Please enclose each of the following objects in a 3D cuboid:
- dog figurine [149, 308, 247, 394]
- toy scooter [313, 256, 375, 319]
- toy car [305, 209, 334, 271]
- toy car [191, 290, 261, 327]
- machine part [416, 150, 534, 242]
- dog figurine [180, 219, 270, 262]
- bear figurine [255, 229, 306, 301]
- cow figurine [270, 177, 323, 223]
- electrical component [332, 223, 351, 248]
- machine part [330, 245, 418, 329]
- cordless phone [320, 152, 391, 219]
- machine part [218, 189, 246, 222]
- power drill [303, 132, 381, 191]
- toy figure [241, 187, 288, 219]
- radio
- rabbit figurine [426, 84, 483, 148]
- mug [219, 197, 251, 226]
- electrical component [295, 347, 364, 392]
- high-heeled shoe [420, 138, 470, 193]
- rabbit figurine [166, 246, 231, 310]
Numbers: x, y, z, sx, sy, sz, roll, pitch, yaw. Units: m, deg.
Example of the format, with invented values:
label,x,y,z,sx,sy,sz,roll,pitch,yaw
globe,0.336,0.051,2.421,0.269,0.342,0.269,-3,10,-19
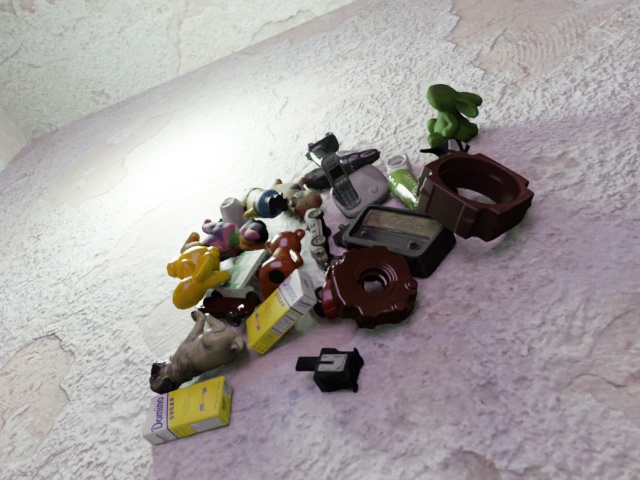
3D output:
label,x,y,z,sx,sy,sz,roll,pitch,yaw
dog figurine,-0.260,0.261,1.135,0.172,0.121,0.190,1,51,56
toy scooter,0.064,0.092,1.148,0.135,0.075,0.184,-7,36,22
toy car,-0.003,-0.004,1.311,0.056,0.073,0.202,-18,36,8
toy car,-0.219,0.162,1.258,0.202,0.053,0.089,-3,30,41
machine part,0.320,-0.094,1.125,0.201,0.087,0.201,-25,51,-36
dog figurine,-0.237,0.017,1.417,0.219,0.108,0.191,7,47,36
bear figurine,-0.081,0.062,1.272,0.120,0.131,0.196,-18,18,12
cow figurine,-0.075,-0.112,1.487,0.195,0.085,0.127,4,47,40
electrical component,0.062,-0.010,1.319,0.063,0.021,0.094,-37,36,-12
machine part,0.105,0.090,1.070,0.179,0.056,0.179,1,53,-1
cordless phone,0.083,-0.160,1.356,0.146,0.184,0.089,-34,31,-7
machine part,-0.248,-0.099,1.630,0.084,0.039,0.139,-4,43,43
power drill,0.049,-0.236,1.577,0.232,0.085,0.207,-29,42,3
toy figure,-0.149,-0.100,1.436,0.180,0.082,0.089,0,83,61
radio,0.169,-0.001,1.192,0.230,0.073,0.131,12,51,43
rabbit figurine,0.341,-0.329,1.407,0.159,0.170,0.121,-5,41,30
mug,-0.230,-0.076,1.526,0.081,0.107,0.109,17,57,44
electrical component,0.016,0.244,1.008,0.119,0.047,0.075,-10,38,24
high-heeled shoe,0.335,-0.157,1.309,0.145,0.086,0.249,-2,52,-16
rabbit figurine,-0.297,0.100,1.310,0.162,0.121,0.173,-25,27,24
